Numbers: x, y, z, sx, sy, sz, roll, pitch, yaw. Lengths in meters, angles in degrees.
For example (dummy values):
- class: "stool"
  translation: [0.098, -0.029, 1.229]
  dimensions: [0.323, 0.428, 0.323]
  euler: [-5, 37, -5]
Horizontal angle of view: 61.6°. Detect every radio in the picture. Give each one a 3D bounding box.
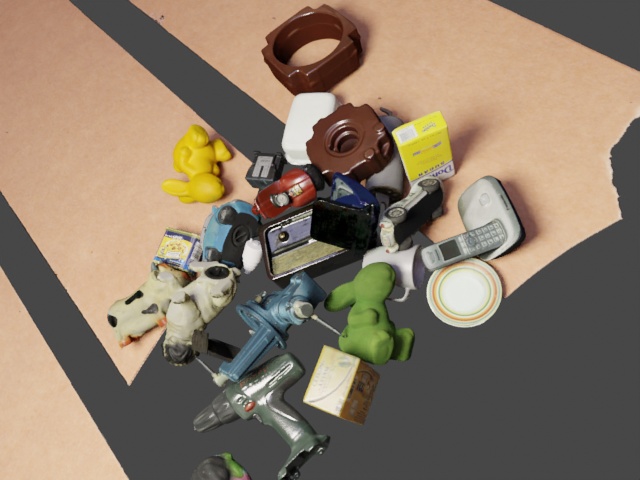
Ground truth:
- class: "radio"
  translation: [-0.002, -0.003, 1.076]
  dimensions: [0.230, 0.073, 0.131]
  euler: [-21, 63, 7]

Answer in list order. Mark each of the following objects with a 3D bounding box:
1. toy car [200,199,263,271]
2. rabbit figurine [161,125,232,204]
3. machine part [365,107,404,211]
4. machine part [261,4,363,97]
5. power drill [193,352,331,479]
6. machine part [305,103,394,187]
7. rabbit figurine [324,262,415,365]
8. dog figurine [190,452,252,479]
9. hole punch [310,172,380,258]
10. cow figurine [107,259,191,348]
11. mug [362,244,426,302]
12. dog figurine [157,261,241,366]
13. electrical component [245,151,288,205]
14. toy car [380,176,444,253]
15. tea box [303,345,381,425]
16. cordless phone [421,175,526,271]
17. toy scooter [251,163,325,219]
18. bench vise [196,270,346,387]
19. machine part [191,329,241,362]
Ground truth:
- class: "toy car"
  translation: [-0.200, -0.012, 1.140]
  dimensions: [0.103, 0.109, 0.161]
  euler: [22, 88, 42]
- class: "rabbit figurine"
  translation: [-0.277, -0.149, 1.210]
  dimensions: [0.162, 0.121, 0.173]
  euler: [-33, 62, 8]
- class: "machine part"
  translation: [0.134, -0.165, 1.101]
  dimensions: [0.079, 0.079, 0.243]
  euler: [-3, 65, 18]
- class: "machine part"
  translation: [-0.018, -0.441, 1.263]
  dimensions: [0.201, 0.087, 0.202]
  euler: [-38, 56, -4]
- class: "power drill"
  translation: [-0.095, 0.330, 0.966]
  dimensions: [0.232, 0.085, 0.207]
  euler: [-41, 53, -5]
- class: "machine part"
  translation: [0.055, -0.190, 1.072]
  dimensions: [0.179, 0.056, 0.179]
  euler: [-12, 62, 23]
- class: "rabbit figurine"
  translation: [0.093, 0.122, 0.962]
  dimensions: [0.159, 0.121, 0.170]
  euler: [6, 90, 50]
- class: "dog figurine"
  translation: [-0.109, 0.465, 0.892]
  dimensions: [0.219, 0.108, 0.191]
  euler: [3, 66, 15]
- class: "hole punch"
  translation: [0.051, -0.048, 0.971]
  dimensions: [0.116, 0.142, 0.092]
  euler: [20, 47, 9]
- class: "cow figurine"
  translation: [-0.352, 0.124, 1.114]
  dimensions: [0.195, 0.085, 0.127]
  euler: [-30, 94, 6]
- class: "mug"
  translation: [0.135, 0.059, 1.007]
  dimensions: [0.107, 0.080, 0.109]
  euler: [6, 84, 30]
- class: "dog figurine"
  translation: [-0.235, 0.150, 1.072]
  dimensions: [0.172, 0.190, 0.121]
  euler: [-9, 34, -19]
- class: "electrical component"
  translation: [-0.125, -0.136, 1.194]
  dimensions: [0.075, 0.047, 0.119]
  euler: [10, 69, 23]
- class: "toy car"
  translation: [0.172, -0.050, 0.997]
  dimensions: [0.056, 0.073, 0.202]
  euler: [13, 40, 40]
- class: "tea box"
  translation: [0.041, 0.246, 0.898]
  dimensions: [0.068, 0.169, 0.098]
  euler: [16, 72, 23]
- class: "cordless phone"
  translation: [0.263, -0.022, 0.982]
  dimensions: [0.184, 0.088, 0.147]
  euler: [-20, 62, 7]
- class: "toy scooter"
  translation: [-0.072, -0.092, 1.086]
  dimensions: [0.135, 0.184, 0.075]
  euler: [-32, 100, -15]
- class: "bench vise"
  translation: [-0.096, 0.166, 0.961]
  dimensions: [0.240, 0.128, 0.224]
  euler: [-48, 26, -21]
- class: "machine part"
  translation: [-0.195, 0.204, 1.013]
  dimensions: [0.084, 0.138, 0.039]
  euler: [20, 76, 25]
